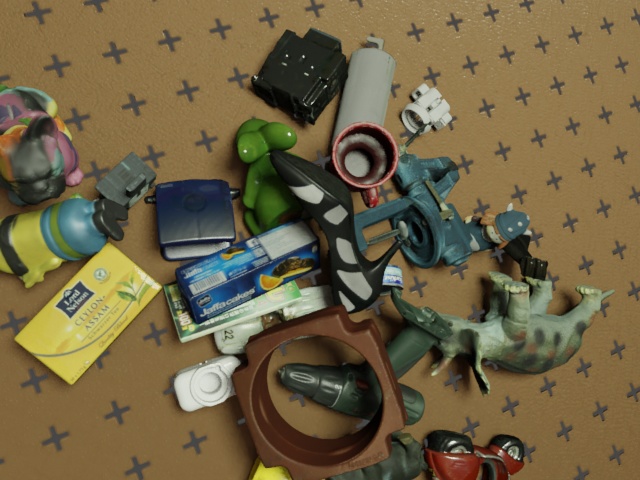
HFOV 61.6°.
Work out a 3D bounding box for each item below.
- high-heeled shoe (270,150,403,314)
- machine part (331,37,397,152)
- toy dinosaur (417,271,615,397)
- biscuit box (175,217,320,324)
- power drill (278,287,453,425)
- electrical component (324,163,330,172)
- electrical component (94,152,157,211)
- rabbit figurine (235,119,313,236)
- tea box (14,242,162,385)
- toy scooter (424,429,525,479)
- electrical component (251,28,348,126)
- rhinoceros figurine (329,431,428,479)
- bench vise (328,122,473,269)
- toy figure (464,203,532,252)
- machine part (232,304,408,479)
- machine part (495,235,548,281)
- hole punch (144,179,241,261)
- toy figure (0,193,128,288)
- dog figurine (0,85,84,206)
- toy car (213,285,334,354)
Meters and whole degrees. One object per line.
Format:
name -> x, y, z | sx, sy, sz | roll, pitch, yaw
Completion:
high-heeled shoe -> -0.001, -0.002, 0.729 | 0.248, 0.086, 0.145 | 38, 110, -16
machine part -> 0.071, -0.216, 0.867 | 0.079, 0.079, 0.243 | 16, 79, -13
toy dinosaur -> 0.348, 0.156, 0.888 | 0.405, 0.131, 0.192 | 7, 99, -22
biscuit box -> -0.098, 0.041, 0.756 | 0.203, 0.062, 0.059 | -24, 50, -21
power drill -> 0.082, 0.175, 0.793 | 0.232, 0.086, 0.207 | 29, 100, -17
electrical component -> 0.017, -0.069, 0.837 | 0.021, 0.063, 0.094 | -3, 64, 8
electrical component -> -0.266, -0.078, 0.736 | 0.047, 0.119, 0.075 | 43, 77, -8
rabbit figurine -> -0.081, -0.107, 0.788 | 0.121, 0.159, 0.170 | -26, 76, -7
tea box -> -0.307, 0.097, 0.730 | 0.098, 0.068, 0.169 | 41, 76, -8
toy scooter -> 0.244, 0.376, 0.850 | 0.184, 0.075, 0.135 | 11, 82, -19
electrical component -> -0.024, -0.262, 0.836 | 0.115, 0.058, 0.134 | 28, 77, 14
rhinoceros figurine -> 0.069, 0.352, 0.808 | 0.190, 0.073, 0.112 | -19, 100, -19
bench vise -> 0.127, -0.042, 0.844 | 0.241, 0.129, 0.223 | -21, 87, -21
toy figure -> 0.273, -0.013, 0.860 | 0.064, 0.154, 0.058 | 27, 75, -13
machine part -> 0.001, 0.200, 0.716 | 0.201, 0.087, 0.201 | -20, 90, 8
machine part -> 0.328, 0.015, 0.892 | 0.084, 0.139, 0.039 | 14, 116, -17
hole punch -> -0.179, -0.034, 0.772 | 0.142, 0.092, 0.115 | -6, 81, -12
toy figure -> -0.344, -0.009, 0.698 | 0.180, 0.082, 0.089 | -19, 116, 15
dog figurine -> -0.367, -0.128, 0.662 | 0.108, 0.219, 0.191 | -21, 90, -20
toy car -> -0.060, 0.117, 0.803 | 0.202, 0.056, 0.073 | -11, 86, -16
